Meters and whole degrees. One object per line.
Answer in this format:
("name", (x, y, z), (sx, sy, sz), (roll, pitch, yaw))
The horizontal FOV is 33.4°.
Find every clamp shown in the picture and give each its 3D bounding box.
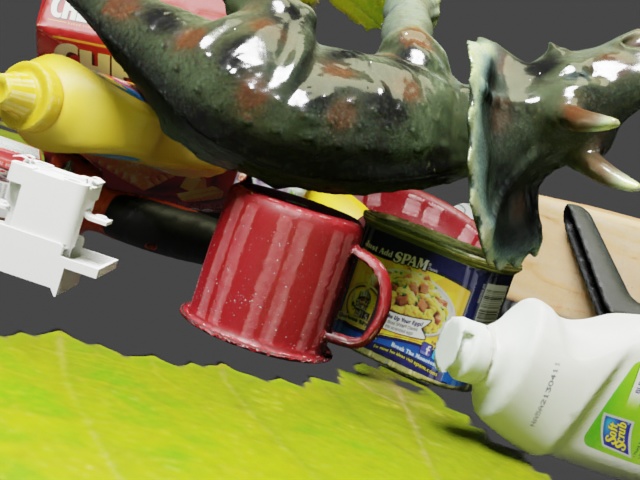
("clamp", (0.202, 0.062, 0.726), (0.210, 0.164, 0.036), (29, -30, 28))

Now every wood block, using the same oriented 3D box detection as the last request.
("wood block", (0.255, 0.034, 0.803), (0.090, 0.090, 0.206), (8, 9, -43))

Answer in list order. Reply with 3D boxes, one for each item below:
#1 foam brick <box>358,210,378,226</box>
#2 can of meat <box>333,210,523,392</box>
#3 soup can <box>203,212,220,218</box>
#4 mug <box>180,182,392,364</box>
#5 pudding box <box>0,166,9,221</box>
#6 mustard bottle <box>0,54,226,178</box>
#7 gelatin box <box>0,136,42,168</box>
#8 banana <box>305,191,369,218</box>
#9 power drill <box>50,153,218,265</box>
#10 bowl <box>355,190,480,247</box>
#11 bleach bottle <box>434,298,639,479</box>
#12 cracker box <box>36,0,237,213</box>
("foam brick", (0.044, 0.023, 0.746), (0.078, 0.051, 0.053), (46, 11, 6))
("can of meat", (0.062, 0.037, 0.661), (0.102, 0.084, 0.057), (23, 8, 32))
("soup can", (-0.088, -0.047, 1.012), (0.068, 0.068, 0.102), (19, 6, 9))
("mug", (-0.014, 0.020, 0.609), (0.117, 0.081, 0.093), (21, 7, 21))
("pudding box", (-0.231, -0.035, 0.657), (0.114, 0.039, 0.089), (24, 9, 42))
("mustard bottle", (-0.138, -0.079, 0.678), (0.096, 0.058, 0.191), (23, 7, 25))
("gelatin box", (-0.265, -0.067, 0.862), (0.073, 0.030, 0.089), (18, 7, -18))
("banana", (-0.007, -0.018, 0.841), (0.037, 0.070, 0.198), (-12, 20, -44))
("power drill", (-0.097, -0.011, 0.742), (0.187, 0.057, 0.184), (16, 4, -8))
("bowl", (0.074, 0.012, 0.903), (0.162, 0.055, 0.162), (18, 27, -10))
("bleach bottle", (0.181, 0.079, 0.560), (0.250, 0.102, 0.068), (17, 4, -15))
("cracker box", (-0.134, -0.109, 0.842), (0.164, 0.072, 0.214), (9, -29, -7))
